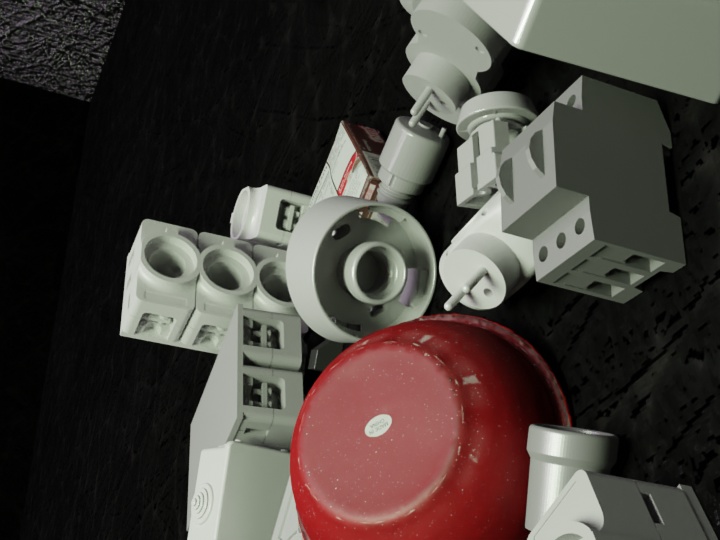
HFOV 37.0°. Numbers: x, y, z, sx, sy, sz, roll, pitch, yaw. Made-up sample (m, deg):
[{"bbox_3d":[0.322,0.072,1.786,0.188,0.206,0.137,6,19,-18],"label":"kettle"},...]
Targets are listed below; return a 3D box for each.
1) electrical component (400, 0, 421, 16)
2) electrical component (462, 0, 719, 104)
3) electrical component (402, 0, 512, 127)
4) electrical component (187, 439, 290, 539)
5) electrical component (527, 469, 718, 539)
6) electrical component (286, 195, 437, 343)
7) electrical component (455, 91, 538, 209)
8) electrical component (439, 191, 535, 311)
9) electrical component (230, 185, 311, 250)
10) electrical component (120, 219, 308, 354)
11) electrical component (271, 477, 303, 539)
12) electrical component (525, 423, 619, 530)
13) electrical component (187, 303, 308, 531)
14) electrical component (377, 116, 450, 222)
[{"bbox_3d":[0.068,-0.181,0.668,0.080,0.080,0.051,-16,57,67],"label":"electrical component"},{"bbox_3d":[0.108,-0.128,0.489,0.108,0.109,0.056,-114,39,-58],"label":"electrical component"},{"bbox_3d":[0.050,-0.117,0.631,0.073,0.052,0.138,-56,-6,-11],"label":"electrical component"},{"bbox_3d":[-0.076,0.177,0.786,0.048,0.100,0.099,-18,60,52],"label":"electrical component"},{"bbox_3d":[0.084,0.164,0.430,0.089,0.062,0.150,-104,34,-51],"label":"electrical component"},{"bbox_3d":[0.000,0.000,0.707,0.064,0.099,0.099,6,82,63],"label":"electrical component"},{"bbox_3d":[0.080,-0.068,0.612,0.066,0.048,0.055,143,129,-60],"label":"electrical component"},{"bbox_3d":[0.070,-0.006,0.568,0.079,0.044,0.077,-44,-4,-41],"label":"electrical component"},{"bbox_3d":[-0.087,-0.046,1.011,0.089,0.056,0.050,168,114,-67],"label":"electrical component"},{"bbox_3d":[-0.124,0.018,0.932,0.061,0.150,0.089,123,152,-43],"label":"electrical component"},{"bbox_3d":[-0.011,0.165,0.684,0.109,0.056,0.108,-149,74,-69],"label":"electrical component"},{"bbox_3d":[0.094,0.095,0.483,0.040,0.040,0.046,178,100,-69],"label":"electrical component"},{"bbox_3d":[-0.094,0.129,0.891,0.186,0.060,0.105,117,156,-46],"label":"electrical component"},{"bbox_3d":[0.032,-0.069,0.742,0.040,0.040,0.078,-112,41,-57],"label":"electrical component"}]
